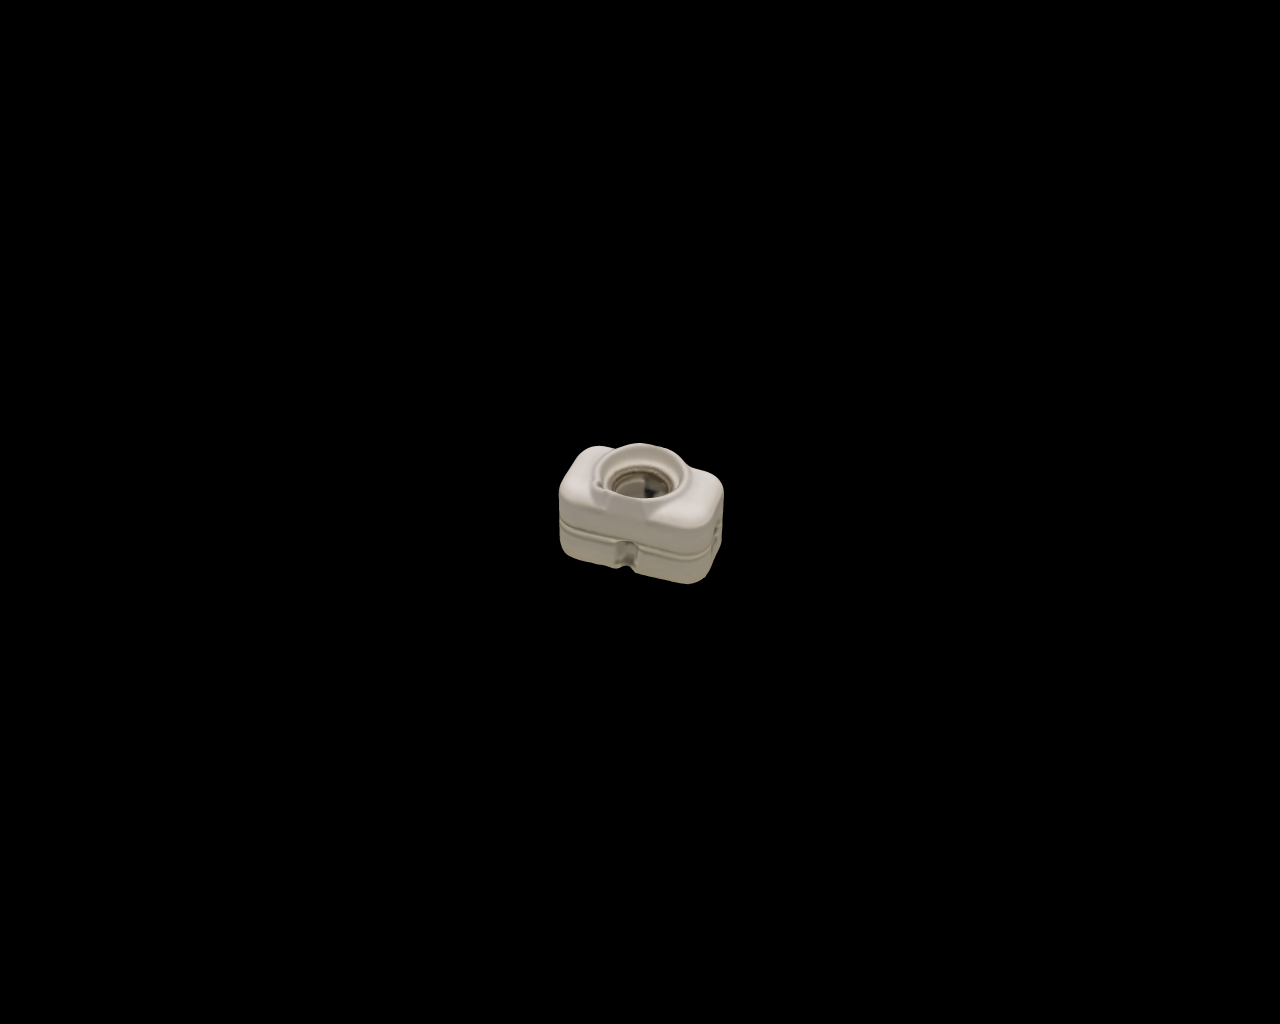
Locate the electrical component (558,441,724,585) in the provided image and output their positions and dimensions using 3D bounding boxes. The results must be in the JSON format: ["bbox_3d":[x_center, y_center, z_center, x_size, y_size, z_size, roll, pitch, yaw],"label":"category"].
[{"bbox_3d":[0.001,-0.003,0.650,0.095,0.059,0.054,14,44,15],"label":"electrical component"}]
